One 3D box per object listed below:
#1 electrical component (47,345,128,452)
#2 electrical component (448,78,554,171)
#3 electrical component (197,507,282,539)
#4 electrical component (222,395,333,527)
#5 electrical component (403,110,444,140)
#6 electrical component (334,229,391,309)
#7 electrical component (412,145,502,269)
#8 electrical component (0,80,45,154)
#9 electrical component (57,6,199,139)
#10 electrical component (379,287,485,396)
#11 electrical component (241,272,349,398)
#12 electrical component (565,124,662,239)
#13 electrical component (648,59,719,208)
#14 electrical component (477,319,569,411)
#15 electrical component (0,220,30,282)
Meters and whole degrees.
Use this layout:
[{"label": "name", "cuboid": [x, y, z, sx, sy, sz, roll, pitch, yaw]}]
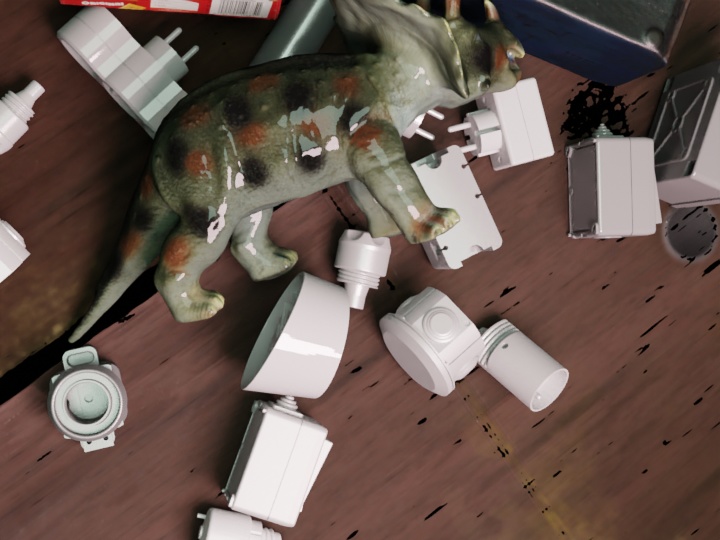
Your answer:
[{"label": "electrical component", "cuboid": [-0.206, 0.099, 0.815, 0.058, 0.057, 0.078, -12, 92, -12]}, {"label": "electrical component", "cuboid": [0.111, -0.116, 0.891, 0.077, 0.047, 0.065, -16, 93, -12]}, {"label": "electrical component", "cuboid": [-0.092, 0.213, 0.848, 0.078, 0.040, 0.040, 15, 87, -13]}, {"label": "electrical component", "cuboid": [-0.062, 0.145, 0.844, 0.061, 0.062, 0.096, 21, 85, -12]}, {"label": "electrical component", "cuboid": [0.032, -0.131, 0.871, 0.074, 0.052, 0.138, 25, 85, -11]}, {"label": "electrical component", "cuboid": [0.000, 0.000, 0.868, 0.043, 0.043, 0.062, 12, 88, -12]}, {"label": "electrical component", "cuboid": [0.069, -0.050, 0.877, 0.050, 0.056, 0.089, -26, 95, -11]}, {"label": "electrical component", "cuboid": [-0.265, -0.118, 0.815, 0.035, 0.035, 0.061, 43, 79, -9]}, {"label": "electrical component", "cuboid": [-0.158, -0.155, 0.830, 0.073, 0.052, 0.138, -45, 99, -9]}, {"label": "electrical component", "cuboid": [0.058, 0.057, 0.863, 0.051, 0.080, 0.080, -40, 98, -15]}, {"label": "electrical component", "cuboid": [-0.049, 0.051, 0.830, 0.064, 0.099, 0.099, 16, 86, -18]}, {"label": "electrical component", "cuboid": [0.214, -0.075, 0.906, 0.061, 0.062, 0.096, -1, 90, -12]}, {"label": "electrical component", "cuboid": [0.289, -0.112, 0.899, 0.056, 0.109, 0.108, 21, 85, -11]}, {"label": "electrical component", "cuboid": [0.127, 0.074, 0.886, 0.043, 0.043, 0.081, -42, 56, -9]}, {"label": "electrical component", "cuboid": [-0.285, -0.007, 0.788, 0.080, 0.080, 0.051, -44, 104, -9]}]
